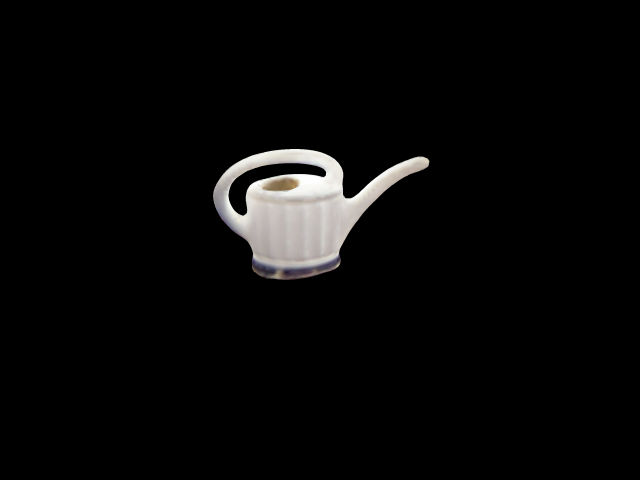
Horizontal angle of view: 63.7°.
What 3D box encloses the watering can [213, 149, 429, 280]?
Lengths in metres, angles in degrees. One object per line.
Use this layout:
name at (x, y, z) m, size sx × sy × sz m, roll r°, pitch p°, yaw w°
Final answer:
watering can at (0.003, -0.043, 0.850) m, size 0.348 × 0.220 × 0.106 m, roll -2°, pitch 28°, yaw -3°
